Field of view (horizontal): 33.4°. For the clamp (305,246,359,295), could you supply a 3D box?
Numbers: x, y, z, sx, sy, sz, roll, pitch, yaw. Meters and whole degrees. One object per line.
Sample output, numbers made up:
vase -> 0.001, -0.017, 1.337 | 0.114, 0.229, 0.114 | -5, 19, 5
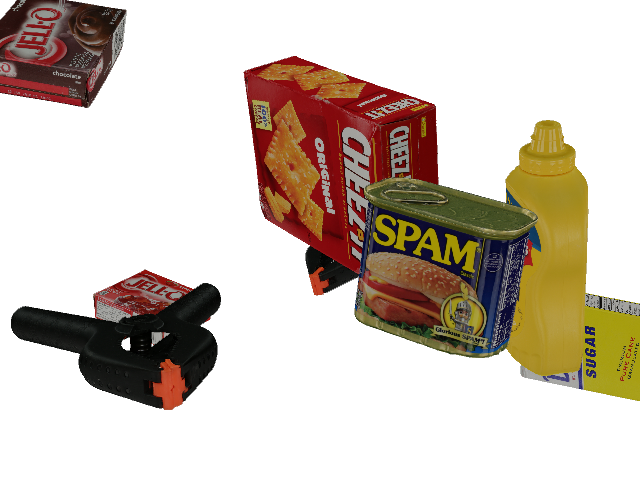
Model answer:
clamp -> 0.044, 0.000, 1.216 | 0.120, 0.039, 0.171 | -5, 36, 28

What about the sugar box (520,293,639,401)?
sugar box -> 0.294, 0.107, 1.063 | 0.176, 0.093, 0.048 | 9, 22, 8

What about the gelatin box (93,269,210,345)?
gelatin box -> -0.162, 0.063, 1.027 | 0.089, 0.030, 0.073 | 20, 29, 29

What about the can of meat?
can of meat -> 0.072, 0.016, 0.645 | 0.102, 0.084, 0.057 | 18, 23, 29

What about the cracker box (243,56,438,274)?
cracker box -> 0.017, -0.067, 0.996 | 0.072, 0.164, 0.214 | -22, 31, -28

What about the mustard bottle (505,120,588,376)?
mustard bottle -> 0.172, 0.001, 0.818 | 0.058, 0.192, 0.096 | -6, 26, -6

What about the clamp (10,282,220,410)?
clamp -> -0.121, 0.071, 0.770 | 0.164, 0.036, 0.210 | -10, 15, -26

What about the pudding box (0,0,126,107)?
pudding box -> -0.212, -0.153, 0.849 | 0.090, 0.039, 0.113 | 10, 35, 0
